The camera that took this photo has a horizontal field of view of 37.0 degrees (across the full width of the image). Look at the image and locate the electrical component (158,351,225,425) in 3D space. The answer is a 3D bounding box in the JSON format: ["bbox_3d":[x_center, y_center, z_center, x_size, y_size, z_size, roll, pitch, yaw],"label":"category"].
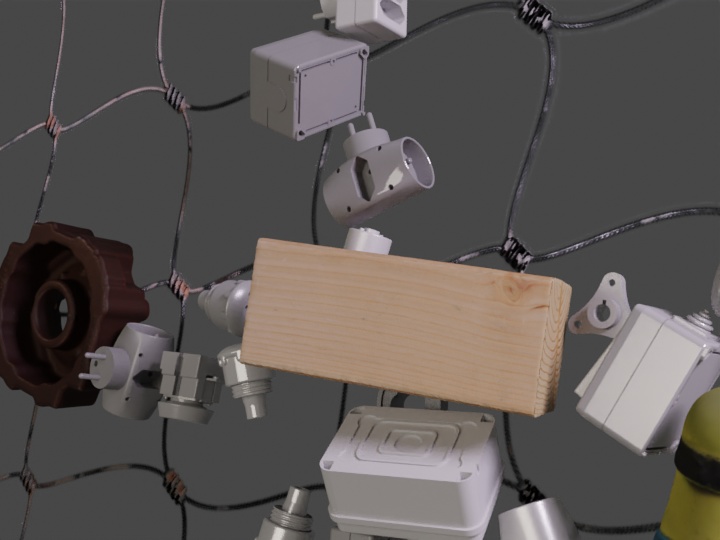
[{"bbox_3d":[-0.145,0.101,0.918,0.066,0.048,0.055,3,78,35],"label":"electrical component"}]

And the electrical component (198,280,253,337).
[{"bbox_3d":[-0.110,0.029,0.904,0.062,0.048,0.048,9,89,42],"label":"electrical component"}]

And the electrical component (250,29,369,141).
[{"bbox_3d":[-0.038,-0.151,0.852,0.061,0.096,0.061,28,129,34],"label":"electrical component"}]

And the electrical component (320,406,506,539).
[{"bbox_3d":[0.038,0.142,0.748,0.113,0.078,0.057,0,119,23],"label":"electrical component"}]

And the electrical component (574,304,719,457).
[{"bbox_3d":[0.188,0.062,0.682,0.061,0.062,0.096,35,103,32],"label":"electrical component"}]

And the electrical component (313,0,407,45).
[{"bbox_3d":[-0.006,-0.218,0.862,0.077,0.047,0.065,-3,82,33],"label":"electrical component"}]

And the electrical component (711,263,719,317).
[{"bbox_3d":[0.250,0.013,0.658,0.062,0.048,0.048,17,94,28],"label":"electrical component"}]

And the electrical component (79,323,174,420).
[{"bbox_3d":[-0.209,0.087,0.942,0.043,0.079,0.077,23,97,44],"label":"electrical component"}]

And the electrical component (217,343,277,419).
[{"bbox_3d":[-0.089,0.090,0.881,0.048,0.048,0.062,-16,82,32],"label":"electrical component"}]

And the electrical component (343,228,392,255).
[{"bbox_3d":[0.000,0.000,0.834,0.044,0.044,0.065,16,88,35],"label":"electrical component"}]

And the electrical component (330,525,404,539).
[{"bbox_3d":[0.019,0.233,0.786,0.076,0.047,0.083,1,85,34],"label":"electrical component"}]

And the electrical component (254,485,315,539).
[{"bbox_3d":[-0.055,0.201,0.844,0.048,0.048,0.062,14,85,35],"label":"electrical component"}]

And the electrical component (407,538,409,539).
[{"bbox_3d":[0.051,0.188,0.773,0.040,0.040,0.078,-50,60,19],"label":"electrical component"}]

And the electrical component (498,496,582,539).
[{"bbox_3d":[0.111,0.202,0.728,0.079,0.043,0.077,-28,69,29],"label":"electrical component"}]

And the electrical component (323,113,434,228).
[{"bbox_3d":[0.009,-0.083,0.836,0.077,0.043,0.079,-26,70,29],"label":"electrical component"}]
